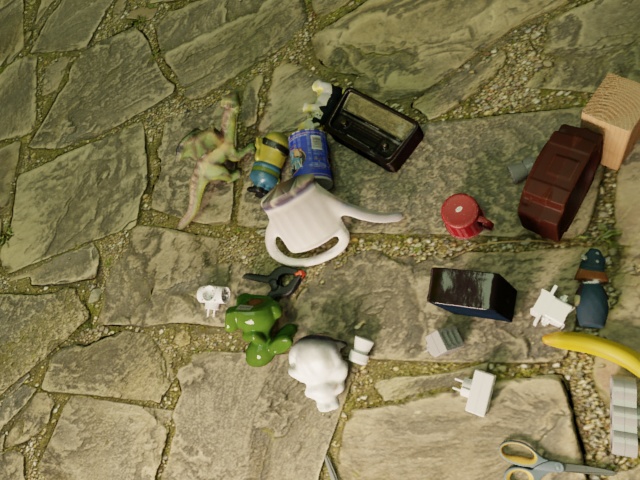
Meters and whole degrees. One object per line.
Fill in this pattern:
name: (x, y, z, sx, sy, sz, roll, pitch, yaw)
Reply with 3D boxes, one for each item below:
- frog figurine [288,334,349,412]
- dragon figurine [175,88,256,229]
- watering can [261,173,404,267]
frog figurine: (-0.005, 0.298, 1.155, 0.137, 0.120, 0.163, 1, 63, 5)
dragon figurine: (-0.314, -0.219, 1.382, 0.123, 0.240, 0.411, 31, 87, 23)
watering can: (0.004, -0.062, 1.231, 0.345, 0.106, 0.222, -25, 108, 20)
